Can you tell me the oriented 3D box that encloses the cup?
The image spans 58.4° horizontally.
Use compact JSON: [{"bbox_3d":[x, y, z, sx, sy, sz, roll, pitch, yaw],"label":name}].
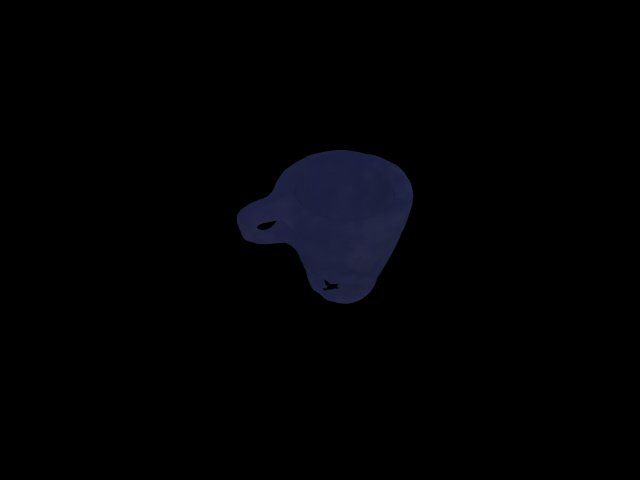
[{"bbox_3d":[0.004,0.001,0.400,0.118,0.095,0.091,-14,43,-15],"label":"cup"}]
